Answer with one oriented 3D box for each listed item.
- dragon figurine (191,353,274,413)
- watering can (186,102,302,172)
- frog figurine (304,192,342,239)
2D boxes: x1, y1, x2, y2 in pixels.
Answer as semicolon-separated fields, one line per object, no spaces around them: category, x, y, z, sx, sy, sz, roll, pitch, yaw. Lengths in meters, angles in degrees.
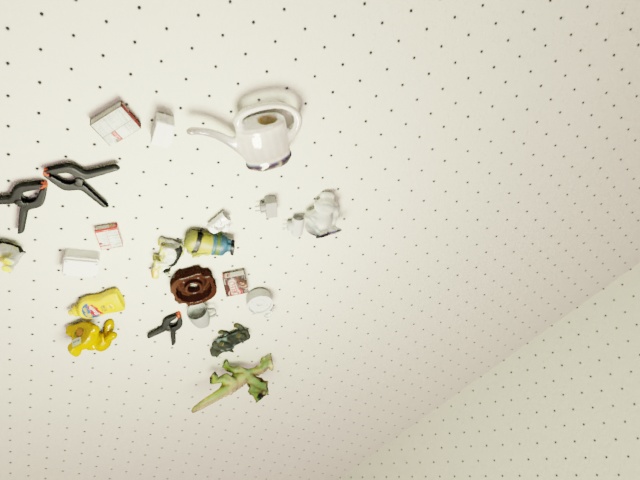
dragon figurine;-0.339;0.630;2.222;0.243;0.120;0.418;7;31;26
watering can;-0.218;-0.312;1.600;0.348;0.219;0.106;-16;43;-6
frog figurine;0.006;-0.095;1.880;0.138;0.159;0.123;-11;6;-18
